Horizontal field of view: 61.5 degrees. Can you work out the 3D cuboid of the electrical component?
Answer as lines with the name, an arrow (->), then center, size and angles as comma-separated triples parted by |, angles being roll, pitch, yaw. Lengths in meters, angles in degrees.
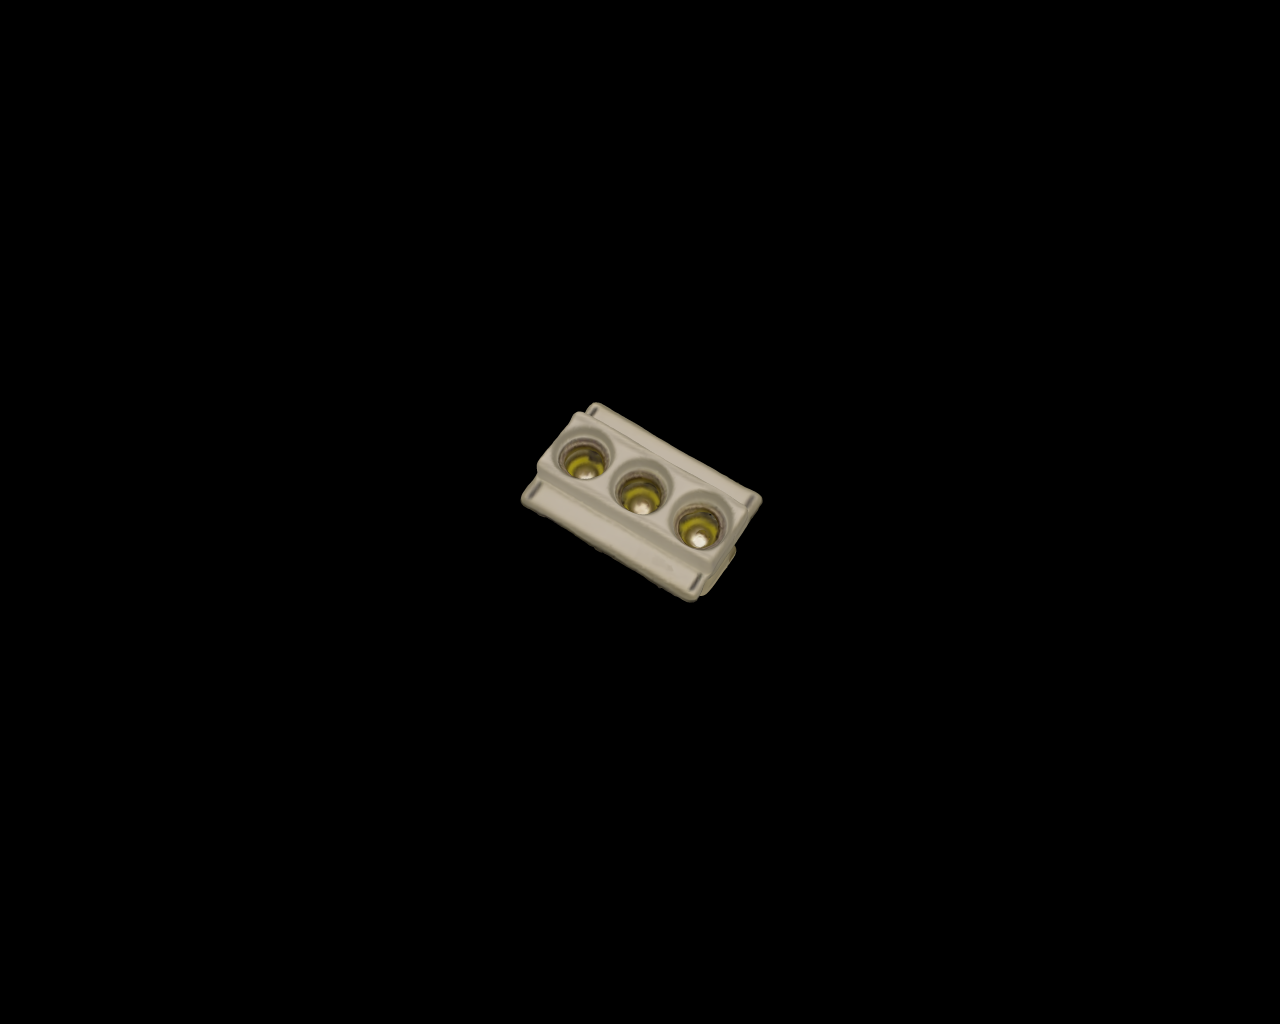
electrical component -> 0.001, -0.003, 0.650 | 0.121, 0.079, 0.063 | 30, -23, 14
